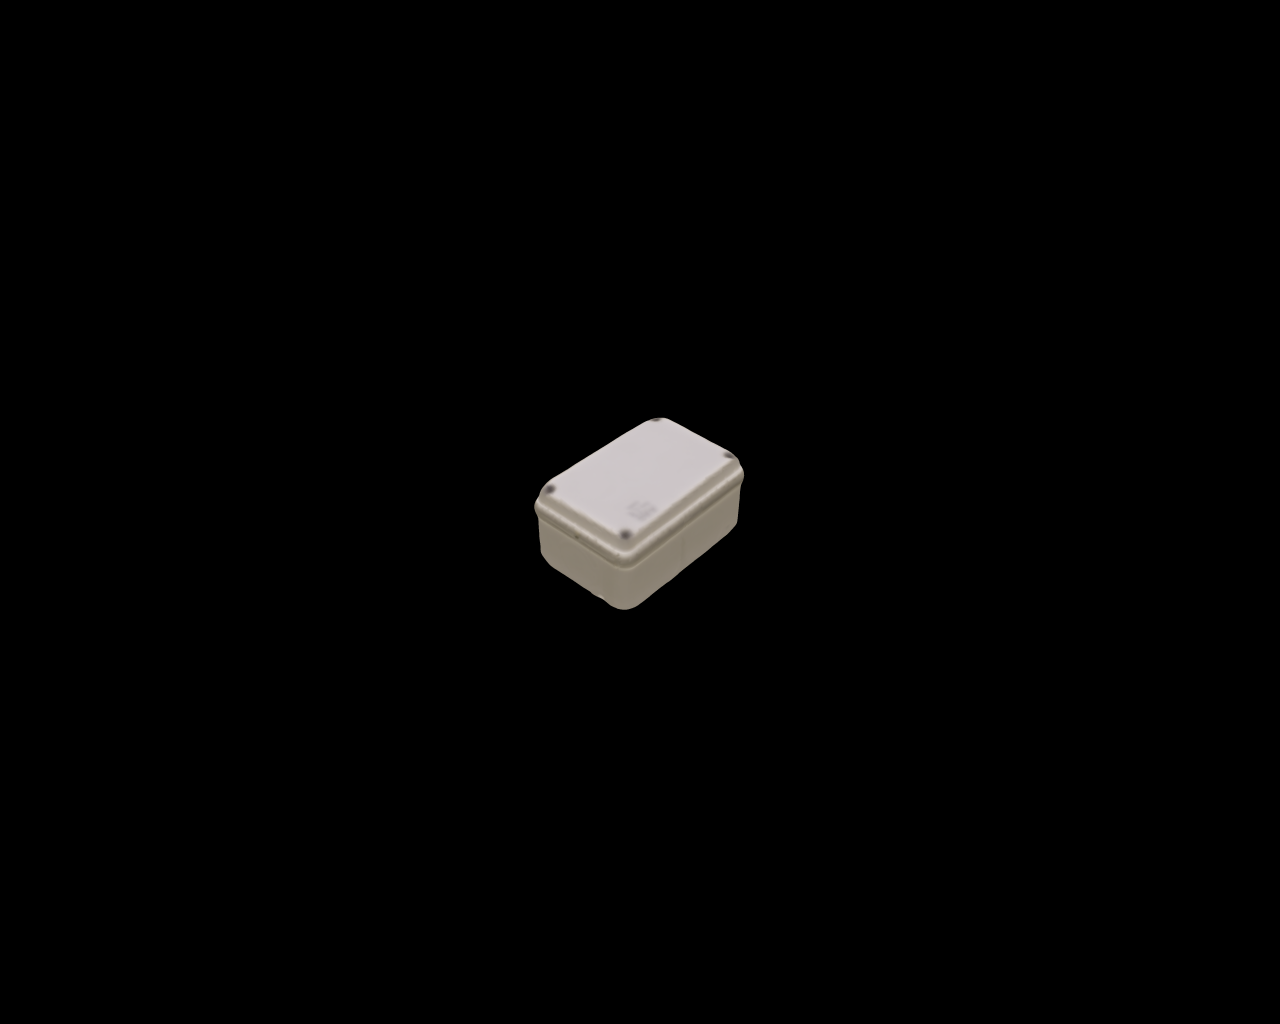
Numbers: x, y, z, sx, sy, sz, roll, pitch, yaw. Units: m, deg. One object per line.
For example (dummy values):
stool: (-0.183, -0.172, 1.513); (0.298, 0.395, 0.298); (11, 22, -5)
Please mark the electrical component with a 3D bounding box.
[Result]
electrical component: (0.001, -0.003, 0.650); (0.078, 0.057, 0.113); (31, 49, 31)
